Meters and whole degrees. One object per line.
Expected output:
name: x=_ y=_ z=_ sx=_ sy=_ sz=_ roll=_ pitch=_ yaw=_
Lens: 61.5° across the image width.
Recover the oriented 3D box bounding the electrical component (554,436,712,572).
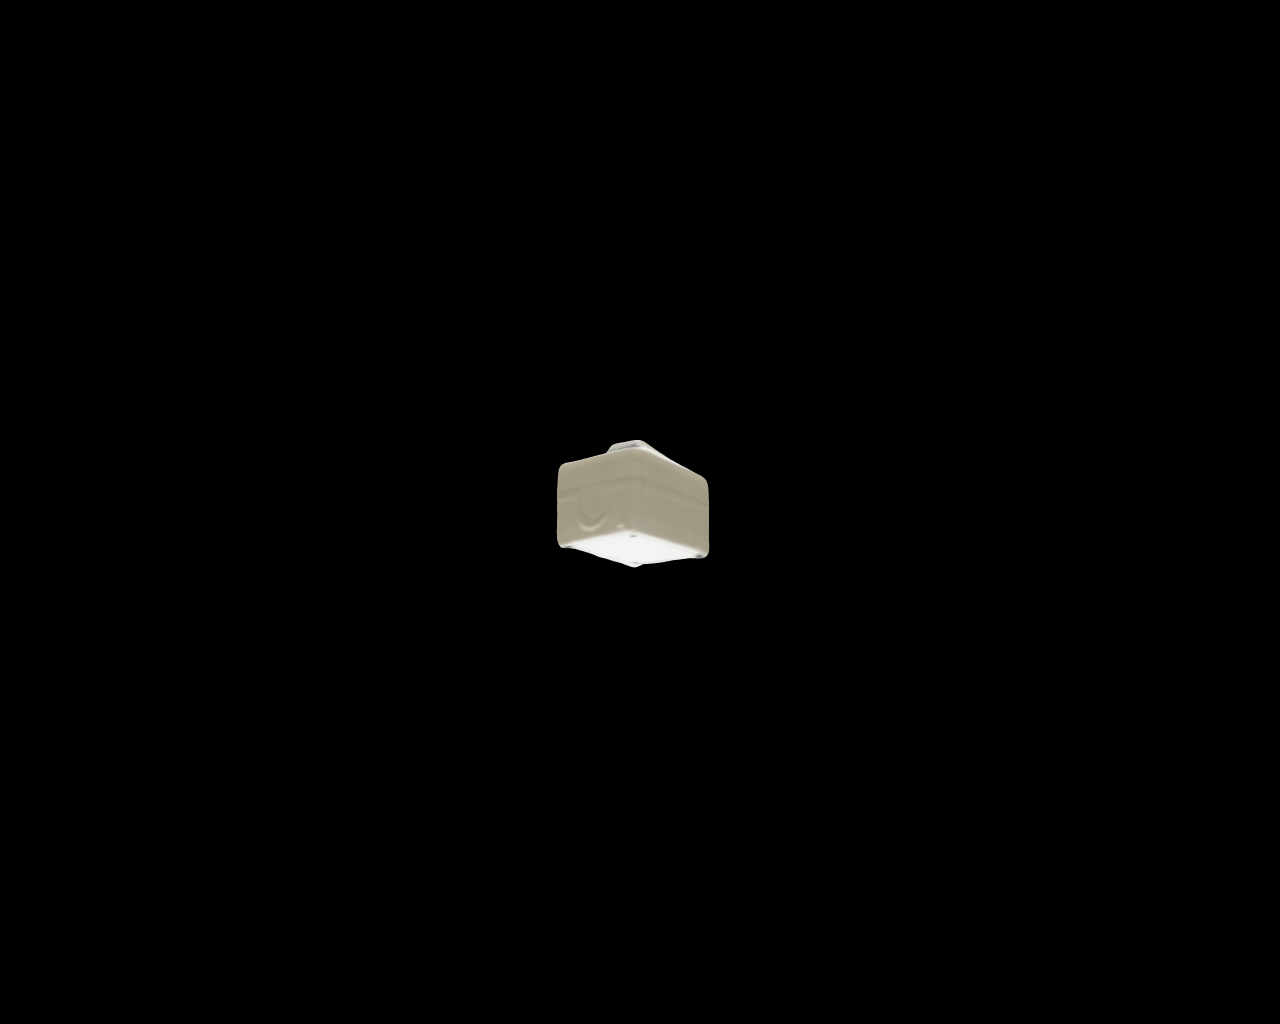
electrical component: x=0.001 y=-0.003 z=0.650 sx=0.061 sy=0.061 sz=0.096 roll=-11 pitch=-19 yaw=34
